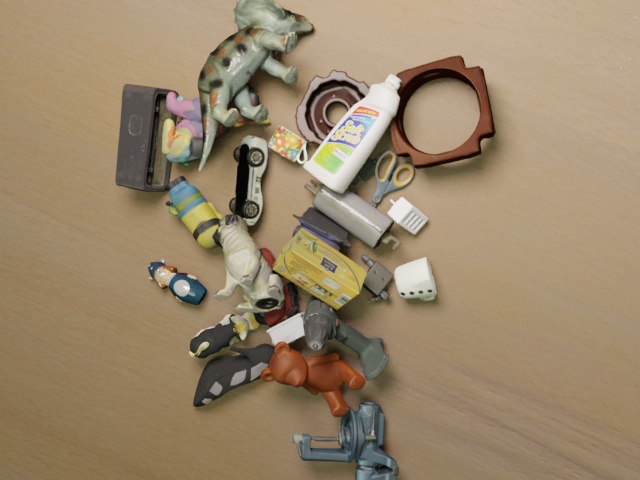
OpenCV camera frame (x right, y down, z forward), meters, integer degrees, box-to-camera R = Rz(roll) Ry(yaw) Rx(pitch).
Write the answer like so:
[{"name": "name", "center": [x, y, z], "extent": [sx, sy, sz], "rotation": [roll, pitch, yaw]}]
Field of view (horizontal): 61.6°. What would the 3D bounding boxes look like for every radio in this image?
[{"name": "radio", "center": [-0.379, -0.222, 1.178], "extent": [0.073, 0.131, 0.229], "rotation": [9, 99, 7]}]

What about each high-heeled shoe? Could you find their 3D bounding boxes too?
[{"name": "high-heeled shoe", "center": [-0.194, 0.329, 1.282], "extent": [0.145, 0.086, 0.248], "rotation": [23, 122, -27]}]

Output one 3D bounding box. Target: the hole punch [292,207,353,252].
[{"name": "hole punch", "center": [-0.002, -0.004, 1.176], "extent": [0.142, 0.116, 0.092], "rotation": [30, 109, 3]}]

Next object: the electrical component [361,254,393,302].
[{"name": "electrical component", "center": [0.117, 0.092, 1.209], "extent": [0.102, 0.045, 0.078], "rotation": [35, 72, -2]}]

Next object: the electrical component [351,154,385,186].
[{"name": "electrical component", "center": [0.094, -0.166, 1.183], "extent": [0.094, 0.021, 0.063], "rotation": [-43, 91, 11]}]

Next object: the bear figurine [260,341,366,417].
[{"name": "bear figurine", "center": [-0.019, 0.299, 1.179], "extent": [0.195, 0.132, 0.120], "rotation": [20, 107, -37]}]

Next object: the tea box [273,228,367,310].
[{"name": "tea box", "center": [0.000, 0.062, 1.120], "extent": [0.169, 0.068, 0.098], "rotation": [35, 139, -11]}]

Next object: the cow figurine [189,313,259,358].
[{"name": "cow figurine", "center": [-0.222, 0.216, 1.240], "extent": [0.167, 0.098, 0.068], "rotation": [-30, 87, 10]}]

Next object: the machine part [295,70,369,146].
[{"name": "machine part", "center": [0.038, -0.272, 1.158], "extent": [0.179, 0.056, 0.179], "rotation": [1, 98, 6]}]

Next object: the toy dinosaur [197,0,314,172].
[{"name": "toy dinosaur", "center": [-0.168, -0.342, 1.084], "extent": [0.192, 0.131, 0.405], "rotation": [40, 84, 27]}]

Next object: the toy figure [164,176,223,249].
[{"name": "toy figure", "center": [-0.282, -0.058, 1.211], "extent": [0.082, 0.089, 0.180], "rotation": [-33, 96, 16]}]

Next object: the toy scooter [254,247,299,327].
[{"name": "toy scooter", "center": [-0.089, 0.105, 1.220], "extent": [0.135, 0.075, 0.183], "rotation": [-7, 93, 8]}]

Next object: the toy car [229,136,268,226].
[{"name": "toy car", "center": [-0.158, -0.129, 1.193], "extent": [0.074, 0.056, 0.201], "rotation": [17, 105, 49]}]

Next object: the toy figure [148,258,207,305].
[{"name": "toy figure", "center": [-0.339, 0.096, 1.259], "extent": [0.154, 0.057, 0.064], "rotation": [30, 62, 4]}]

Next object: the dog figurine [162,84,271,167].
[{"name": "dog figurine", "center": [-0.221, -0.249, 1.167], "extent": [0.219, 0.108, 0.191], "rotation": [6, 93, 3]}]

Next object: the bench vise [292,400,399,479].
[{"name": "bench vise", "center": [0.054, 0.478, 1.222], "extent": [0.241, 0.129, 0.223], "rotation": [6, 91, -11]}]

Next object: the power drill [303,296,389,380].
[{"name": "power drill", "center": [0.047, 0.214, 1.152], "extent": [0.207, 0.232, 0.086], "rotation": [33, 106, -15]}]

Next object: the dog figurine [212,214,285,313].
[{"name": "dog figurine", "center": [-0.147, 0.048, 1.158], "extent": [0.121, 0.172, 0.191], "rotation": [-22, 51, 17]}]

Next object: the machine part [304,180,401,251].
[{"name": "machine part", "center": [0.071, -0.058, 1.161], "extent": [0.243, 0.079, 0.079], "rotation": [35, 101, 11]}]

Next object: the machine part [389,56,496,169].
[{"name": "machine part", "center": [0.245, -0.256, 1.099], "extent": [0.201, 0.087, 0.201], "rotation": [-11, 90, 21]}]
